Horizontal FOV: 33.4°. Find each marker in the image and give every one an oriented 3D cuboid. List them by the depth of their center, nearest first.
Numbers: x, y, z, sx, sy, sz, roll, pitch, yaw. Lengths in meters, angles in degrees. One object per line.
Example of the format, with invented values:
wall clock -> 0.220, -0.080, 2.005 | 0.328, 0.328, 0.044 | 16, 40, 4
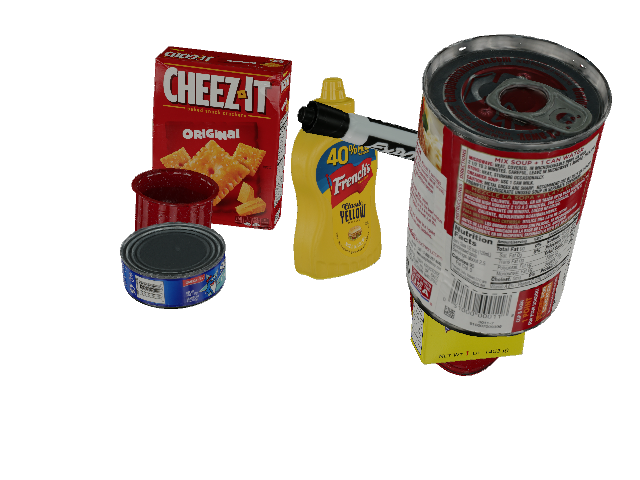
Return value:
marker -> 0.040, -0.061, 0.633 | 0.120, 0.020, 0.020 | 12, -6, -29

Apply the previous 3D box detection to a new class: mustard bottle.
mustard bottle -> 0.015, -0.064, 1.050 | 0.096, 0.192, 0.058 | -16, 22, -36

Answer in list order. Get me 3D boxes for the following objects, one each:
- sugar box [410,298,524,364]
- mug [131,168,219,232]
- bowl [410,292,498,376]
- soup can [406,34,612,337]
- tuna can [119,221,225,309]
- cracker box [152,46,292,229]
sugar box -> 0.128, 0.016, 0.883 | 0.093, 0.176, 0.048 | -5, 31, -10
mug -> -0.162, -0.028, 1.160 | 0.093, 0.081, 0.117 | -3, 29, -20
bowl -> 0.173, 0.065, 1.152 | 0.161, 0.162, 0.055 | 0, -6, -40
soup can -> 0.070, -0.019, 0.418 | 0.068, 0.102, 0.068 | 0, 44, 0
tuna can -> -0.120, 0.020, 0.877 | 0.086, 0.034, 0.086 | 1, 31, -1
cracker box -> -0.128, -0.128, 1.361 | 0.164, 0.214, 0.072 | 8, 24, 6
